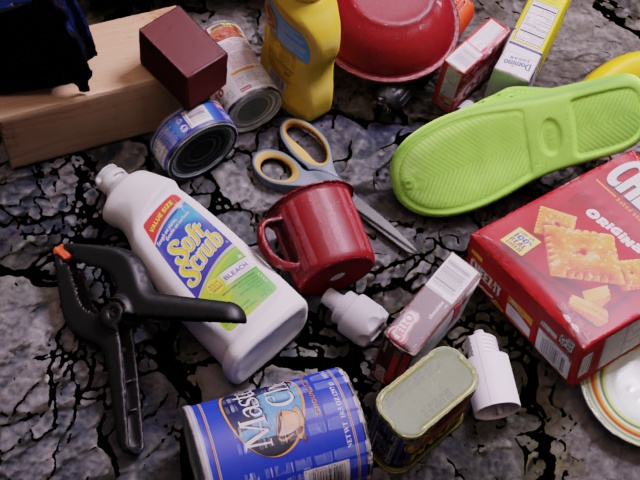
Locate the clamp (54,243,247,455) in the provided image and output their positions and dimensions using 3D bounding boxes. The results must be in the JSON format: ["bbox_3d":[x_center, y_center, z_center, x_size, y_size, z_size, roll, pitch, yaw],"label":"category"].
[{"bbox_3d":[-0.181,0.080,0.971,0.210,0.036,0.164,35,93,29],"label":"clamp"}]

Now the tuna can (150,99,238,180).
[{"bbox_3d":[-0.126,-0.100,1.073,0.086,0.086,0.034,-29,68,-20],"label":"tuna can"}]

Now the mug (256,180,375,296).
[{"bbox_3d":[-0.007,0.001,1.019,0.117,0.093,0.081,-4,62,-36],"label":"mug"}]

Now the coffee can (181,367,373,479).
[{"bbox_3d":[-0.038,0.175,0.909,0.140,0.103,0.103,-13,62,-13],"label":"coffee can"}]

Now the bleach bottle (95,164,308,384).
[{"bbox_3d":[-0.131,0.017,1.018,0.251,0.068,0.102,41,64,20],"label":"bleach bottle"}]

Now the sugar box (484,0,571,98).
[{"bbox_3d":[0.229,-0.211,1.171,0.048,0.093,0.176,22,60,8],"label":"sugar box"}]

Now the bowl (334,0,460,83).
[{"bbox_3d":[0.074,-0.248,1.135,0.162,0.055,0.162,1,64,-3],"label":"bowl"}]

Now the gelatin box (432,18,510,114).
[{"bbox_3d":[0.165,-0.189,1.162,0.030,0.073,0.089,39,62,15],"label":"gelatin box"}]

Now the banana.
[{"bbox_3d":[0.327,-0.163,1.187,0.069,0.037,0.197,45,65,-1],"label":"banana"}]

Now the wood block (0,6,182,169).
[{"bbox_3d":[-0.231,-0.157,1.095,0.205,0.090,0.091,-17,63,-16],"label":"wood block"}]

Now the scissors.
[{"bbox_3d":[0.005,-0.043,1.094,0.096,0.016,0.202,-27,66,-18],"label":"scissors"}]

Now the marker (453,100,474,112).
[{"bbox_3d":[0.123,-0.111,1.143,0.020,0.020,0.121,42,64,18],"label":"marker"}]

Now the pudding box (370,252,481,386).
[{"bbox_3d":[0.096,0.078,0.987,0.039,0.090,0.113,38,63,14],"label":"pudding box"}]

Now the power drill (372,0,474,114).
[{"bbox_3d":[0.056,-0.240,1.194,0.188,0.057,0.184,31,61,11],"label":"power drill"}]

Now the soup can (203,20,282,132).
[{"bbox_3d":[-0.091,-0.173,1.131,0.068,0.068,0.102,-23,65,-18],"label":"soup can"}]

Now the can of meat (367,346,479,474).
[{"bbox_3d":[0.089,0.149,0.947,0.102,0.084,0.057,-35,68,-23],"label":"can of meat"}]

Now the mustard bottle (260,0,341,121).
[{"bbox_3d":[-0.019,-0.212,1.089,0.058,0.192,0.096,-28,66,-20],"label":"mustard bottle"}]

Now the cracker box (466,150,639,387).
[{"bbox_3d":[0.275,0.020,1.036,0.213,0.072,0.164,-27,55,-19],"label":"cracker box"}]

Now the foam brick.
[{"bbox_3d":[-0.132,-0.177,1.034,0.051,0.053,0.078,-36,71,-23],"label":"foam brick"}]
